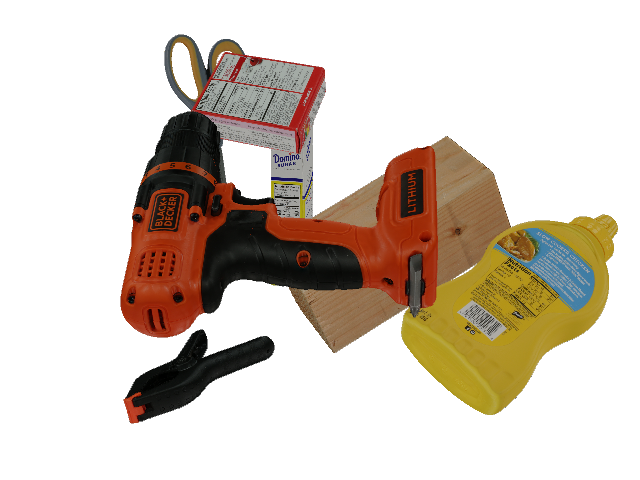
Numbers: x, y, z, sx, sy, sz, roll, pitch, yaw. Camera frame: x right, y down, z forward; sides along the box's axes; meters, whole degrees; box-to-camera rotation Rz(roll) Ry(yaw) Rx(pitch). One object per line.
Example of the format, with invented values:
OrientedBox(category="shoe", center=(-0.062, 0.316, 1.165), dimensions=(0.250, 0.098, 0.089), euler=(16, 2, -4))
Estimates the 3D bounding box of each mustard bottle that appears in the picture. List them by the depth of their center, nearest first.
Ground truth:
OrientedBox(category="mustard bottle", center=(0.157, 0.038, 0.796), dimensions=(0.191, 0.058, 0.096), euler=(-37, 61, -24))

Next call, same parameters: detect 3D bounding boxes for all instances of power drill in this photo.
OrientedBox(category="power drill", center=(-0.022, -0.018, 0.659), dimensions=(0.187, 0.184, 0.057), euler=(-2, -45, 5))

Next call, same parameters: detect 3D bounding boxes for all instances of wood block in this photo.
OrientedBox(category="wood block", center=(0.067, 0.003, 1.014), dimensions=(0.206, 0.091, 0.090), euler=(-31, 37, -7))

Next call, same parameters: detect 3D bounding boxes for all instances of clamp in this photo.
OrientedBox(category="clamp", center=(-0.131, 0.139, 1.124), dimensions=(0.120, 0.039, 0.171), euler=(-10, 20, 36))

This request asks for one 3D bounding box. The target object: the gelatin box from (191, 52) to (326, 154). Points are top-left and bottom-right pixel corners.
OrientedBox(category="gelatin box", center=(-0.048, -0.109, 0.839), dimensions=(0.089, 0.073, 0.030), euler=(11, -38, 13))

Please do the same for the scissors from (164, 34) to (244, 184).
OrientedBox(category="scissors", center=(-0.095, -0.115, 1.075), dimensions=(0.096, 0.202, 0.016), euler=(-28, 12, -28))

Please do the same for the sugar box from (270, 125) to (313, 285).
OrientedBox(category="sugar box", center=(-0.033, -0.044, 1.250), dimensions=(0.048, 0.176, 0.093), euler=(1, 22, 6))
